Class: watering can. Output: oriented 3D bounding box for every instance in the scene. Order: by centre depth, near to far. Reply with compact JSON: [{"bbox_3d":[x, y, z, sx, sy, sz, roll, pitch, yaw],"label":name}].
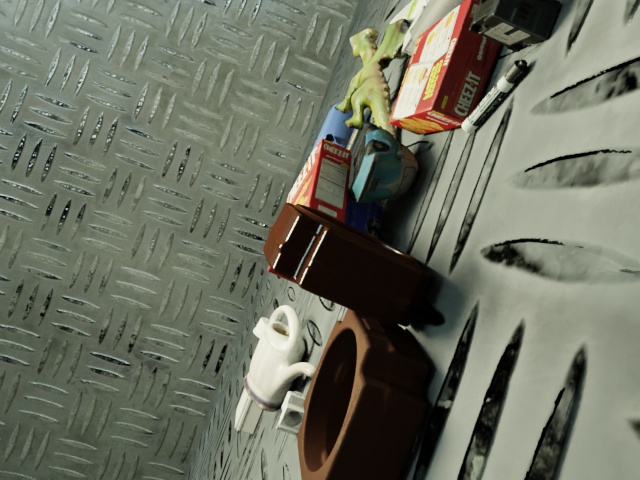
[{"bbox_3d":[-0.088,0.284,1.156,0.352,0.103,0.223,-132,61,-69],"label":"watering can"}]

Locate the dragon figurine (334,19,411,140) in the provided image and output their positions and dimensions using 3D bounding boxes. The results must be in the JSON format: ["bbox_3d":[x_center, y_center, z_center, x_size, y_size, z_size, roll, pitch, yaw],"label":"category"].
[{"bbox_3d":[0.136,-0.369,1.140,0.419,0.122,0.238,-116,39,-54],"label":"dragon figurine"}]
